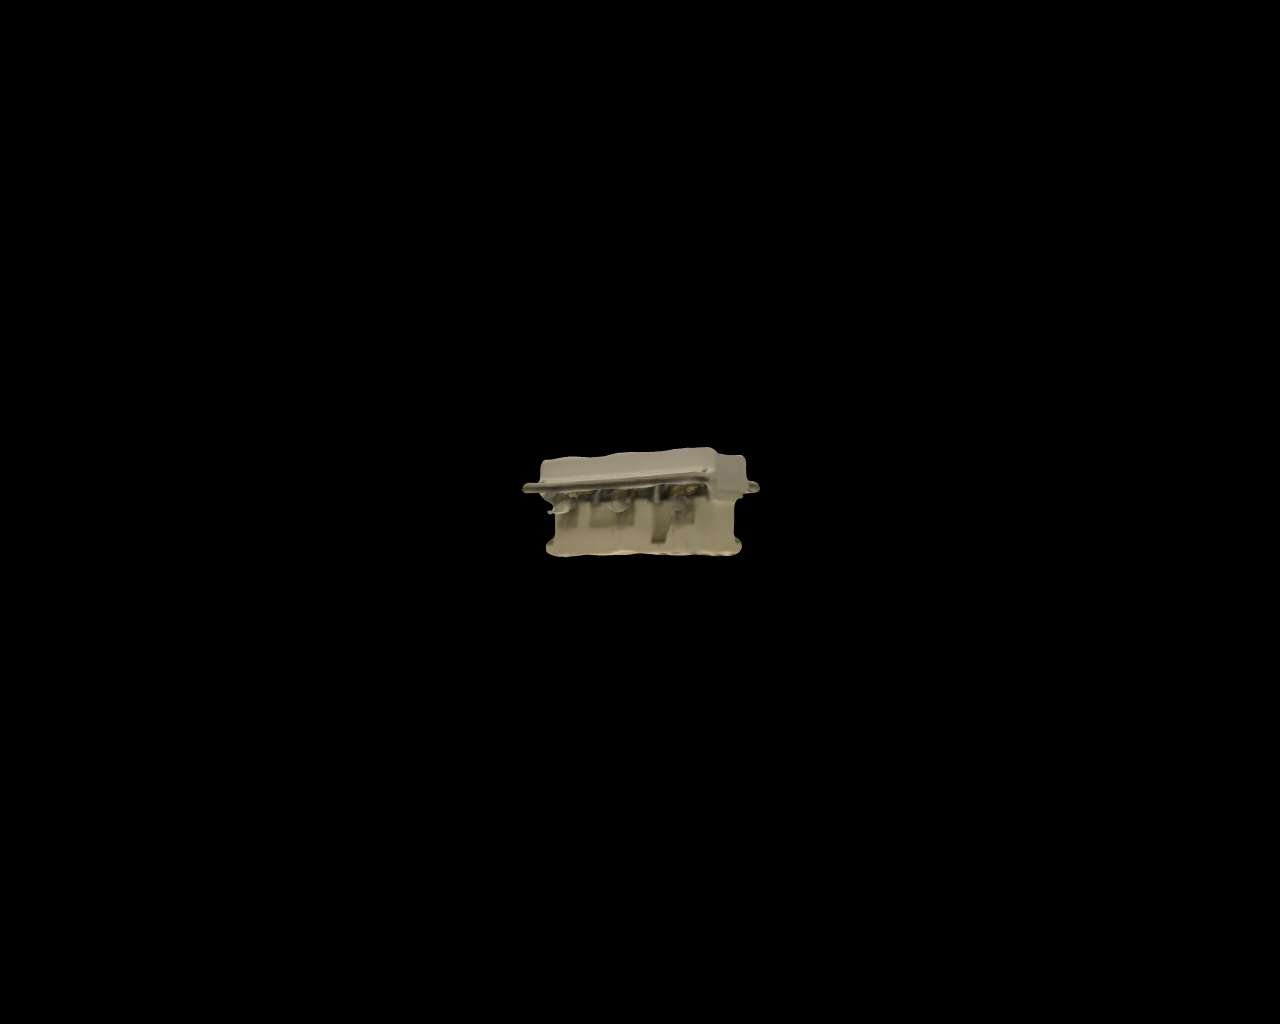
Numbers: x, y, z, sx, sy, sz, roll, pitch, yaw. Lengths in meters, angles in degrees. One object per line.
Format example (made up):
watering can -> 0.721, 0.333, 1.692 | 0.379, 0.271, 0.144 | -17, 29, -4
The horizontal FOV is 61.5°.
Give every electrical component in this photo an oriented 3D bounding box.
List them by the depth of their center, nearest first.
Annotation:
electrical component -> 0.001, -0.003, 0.650 | 0.121, 0.063, 0.079 | -2, -3, 31
